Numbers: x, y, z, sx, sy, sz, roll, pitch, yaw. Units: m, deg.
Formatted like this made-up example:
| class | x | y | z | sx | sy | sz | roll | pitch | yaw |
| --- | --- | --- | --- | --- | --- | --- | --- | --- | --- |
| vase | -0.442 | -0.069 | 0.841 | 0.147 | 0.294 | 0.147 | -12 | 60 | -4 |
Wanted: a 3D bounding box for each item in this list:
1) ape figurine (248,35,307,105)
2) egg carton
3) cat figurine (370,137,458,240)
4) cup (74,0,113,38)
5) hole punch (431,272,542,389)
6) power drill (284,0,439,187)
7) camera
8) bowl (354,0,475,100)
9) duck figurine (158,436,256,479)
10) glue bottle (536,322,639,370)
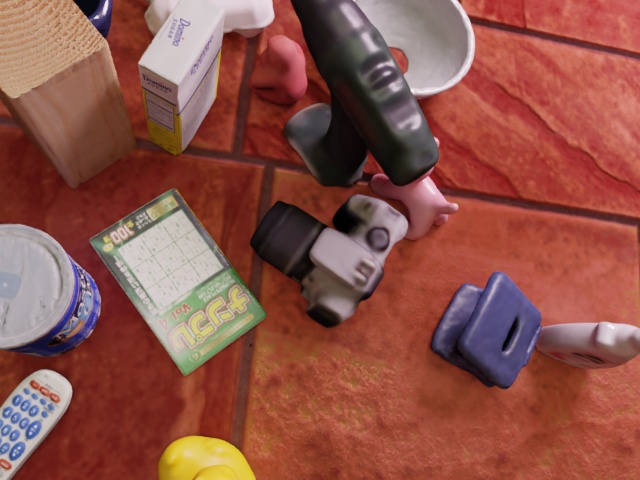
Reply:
| class | x | y | z | sx | sy | sz | roll | pitch | yaw |
| --- | --- | --- | --- | --- | --- | --- | --- | --- | --- |
| ape figurine | -0.046 | -0.202 | 0.661 | 0.078 | 0.092 | 0.076 | -30 | 84 | -17 |
| egg carton | -0.134 | -0.287 | 0.676 | 0.150 | 0.069 | 0.107 | -14 | 79 | -15 |
| cat figurine | 0.109 | -0.073 | 0.648 | 0.067 | 0.117 | 0.128 | -35 | 85 | -17 |
| cup | -0.274 | -0.228 | 0.618 | 0.092 | 0.095 | 0.118 | 31 | 72 | -3 |
| hole punch | 0.196 | 0.101 | 0.637 | 0.101 | 0.091 | 0.109 | 32 | 72 | -2 |
| power drill | 0.023 | -0.144 | 0.600 | 0.076 | 0.208 | 0.229 | -36 | 85 | -17 |
| camera | 0.006 | 0.002 | 0.616 | 0.137 | 0.100 | 0.143 | 33 | 72 | -2 |
| bowl | 0.101 | -0.239 | 0.711 | 0.167 | 0.074 | 0.167 | 3 | 76 | -11 |
| duck figurine | -0.106 | 0.232 | 0.543 | 0.104 | 0.086 | 0.077 | 34 | 72 | -2 |
| glue bottle | 0.311 | 0.111 | 0.616 | 0.078 | 0.173 | 0.037 | 19 | 73 | -6 |
